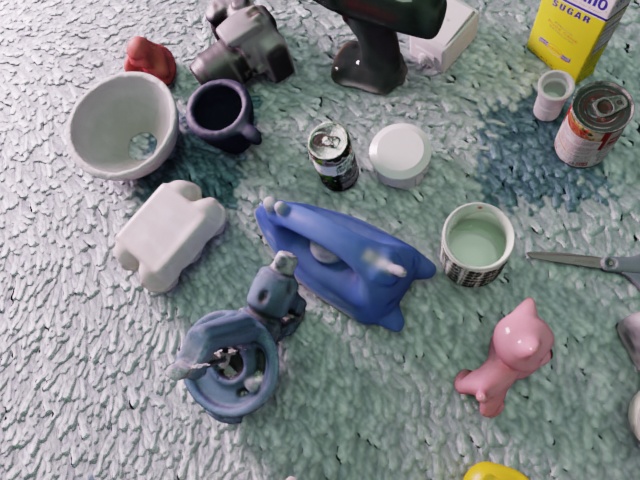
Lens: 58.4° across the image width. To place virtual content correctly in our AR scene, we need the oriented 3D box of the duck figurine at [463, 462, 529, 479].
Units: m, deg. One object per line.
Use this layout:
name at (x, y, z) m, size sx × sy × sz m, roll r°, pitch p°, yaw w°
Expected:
duck figurine at (0.200, 0.284, 0.601) m, size 0.104 × 0.086 × 0.077 m, roll 42°, pitch 84°, yaw 19°

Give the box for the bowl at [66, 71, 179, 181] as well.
bowl at (-0.272, -0.153, 0.828) m, size 0.167 × 0.075 × 0.167 m, roll -3°, pitch 72°, yaw 9°

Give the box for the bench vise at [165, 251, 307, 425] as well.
bench vise at (-0.100, 0.099, 0.641) m, size 0.121 × 0.220 × 0.207 m, roll 6°, pitch 74°, yaw 12°

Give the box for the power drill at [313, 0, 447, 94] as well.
power drill at (0.048, -0.283, 0.743) m, size 0.229 × 0.209 × 0.076 m, roll 17°, pitch 76°, yaw 15°

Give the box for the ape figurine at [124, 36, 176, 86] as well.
ape figurine at (-0.257, -0.268, 0.853) m, size 0.077 × 0.092 × 0.076 m, roll 37°, pitch 82°, yaw 19°

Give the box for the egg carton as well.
egg carton at (-0.201, -0.007, 0.772) m, size 0.107 × 0.069 × 0.150 m, roll 36°, pitch 82°, yaw 18°

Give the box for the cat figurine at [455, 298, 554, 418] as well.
cat figurine at (0.209, 0.131, 0.631) m, size 0.067 × 0.118 × 0.128 m, roll 38°, pitch 82°, yaw 19°

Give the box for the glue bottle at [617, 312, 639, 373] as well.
glue bottle at (0.360, 0.101, 0.585) m, size 0.037 × 0.173 × 0.078 m, roll -20°, pitch 70°, yaw 3°

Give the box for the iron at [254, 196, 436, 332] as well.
iron at (0.006, 0.002, 0.695) m, size 0.257 × 0.141 × 0.119 m, roll 29°, pitch 79°, yaw 17°

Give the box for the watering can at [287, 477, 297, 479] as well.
watering can at (-0.077, 0.324, 0.579) m, size 0.100 × 0.194 × 0.173 m, roll 10°, pitch 75°, yaw 13°

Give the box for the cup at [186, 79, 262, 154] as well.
cup at (-0.117, -0.154, 0.791) m, size 0.117 × 0.095 × 0.092 m, roll 36°, pitch 82°, yaw 18°

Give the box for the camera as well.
camera at (-0.130, -0.282, 0.831) m, size 0.137 × 0.101 × 0.143 m, roll -36°, pitch 70°, yaw -3°
